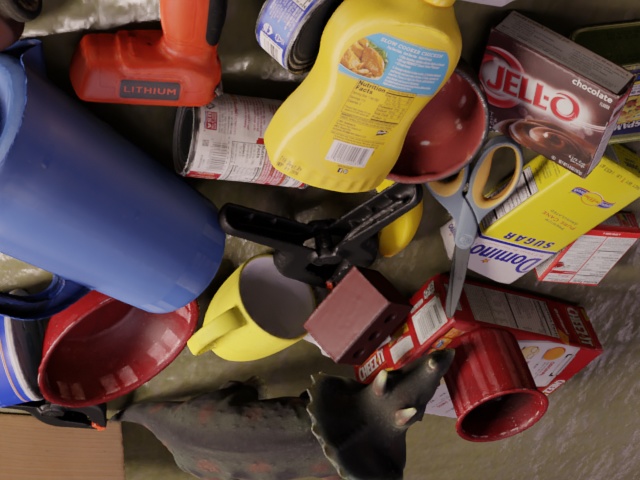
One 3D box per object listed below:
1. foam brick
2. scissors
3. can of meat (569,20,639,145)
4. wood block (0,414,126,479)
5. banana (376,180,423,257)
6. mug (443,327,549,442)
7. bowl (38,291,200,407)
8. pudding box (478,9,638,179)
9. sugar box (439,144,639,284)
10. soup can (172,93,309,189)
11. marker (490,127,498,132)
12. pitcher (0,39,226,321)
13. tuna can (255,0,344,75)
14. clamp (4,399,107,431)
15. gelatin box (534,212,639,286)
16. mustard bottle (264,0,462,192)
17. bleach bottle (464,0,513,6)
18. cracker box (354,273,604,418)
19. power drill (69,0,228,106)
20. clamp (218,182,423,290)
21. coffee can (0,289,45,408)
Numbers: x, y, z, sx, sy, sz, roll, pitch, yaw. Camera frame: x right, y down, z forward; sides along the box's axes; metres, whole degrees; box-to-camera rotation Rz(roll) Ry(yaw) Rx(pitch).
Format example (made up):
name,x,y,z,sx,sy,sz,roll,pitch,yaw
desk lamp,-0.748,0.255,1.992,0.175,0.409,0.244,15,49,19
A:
name,x,y,z,sx,sy,sz,roll,pitch,yaw
foam brick,0.034,0.070,0.967,0.078,0.051,0.052,-50,154,14
scissors,0.115,-0.015,0.960,0.096,0.016,0.202,19,125,-8
can of meat,0.242,-0.127,0.860,0.102,0.057,0.084,-8,142,-6
wood block,-0.325,0.250,1.161,0.205,0.091,0.090,9,139,-26
banana,0.054,-0.046,0.931,0.070,0.037,0.197,-6,146,24
mug,0.165,0.147,1.053,0.093,0.081,0.117,-8,141,-11
bowl,-0.193,0.081,0.981,0.162,0.055,0.162,-27,149,-19
pudding box,0.176,-0.112,0.822,0.114,0.039,0.090,31,145,18
sugar box,0.206,-0.028,0.987,0.093,0.048,0.176,22,130,-37
soup can,-0.057,-0.078,0.827,0.102,0.068,0.069,5,140,-21
marker,0.144,-0.100,0.897,0.121,0.020,0.020,4,140,-21
pitcher,-0.188,-0.022,0.807,0.149,0.145,0.242,-30,143,21
tuna can,-0.004,-0.157,0.732,0.086,0.034,0.086,-43,166,-14
clamp,-0.272,0.159,1.095,0.120,0.039,0.171,-19,151,34
gelatin box,0.264,0.008,1.064,0.073,0.030,0.089,4,141,-23
mustard bottle,0.042,-0.120,0.731,0.096,0.058,0.192,11,130,-28
bleach bottle,0.183,-0.216,0.722,0.251,0.068,0.102,-11,143,1
cracker box,0.167,0.122,1.152,0.213,0.072,0.164,13,135,-31
power drill,-0.117,-0.172,0.694,0.184,0.057,0.188,2,141,-19
clamp,-0.006,0.001,0.928,0.164,0.036,0.210,-5,160,-7
coffee can,-0.327,0.109,0.964,0.140,0.103,0.103,-13,143,0
